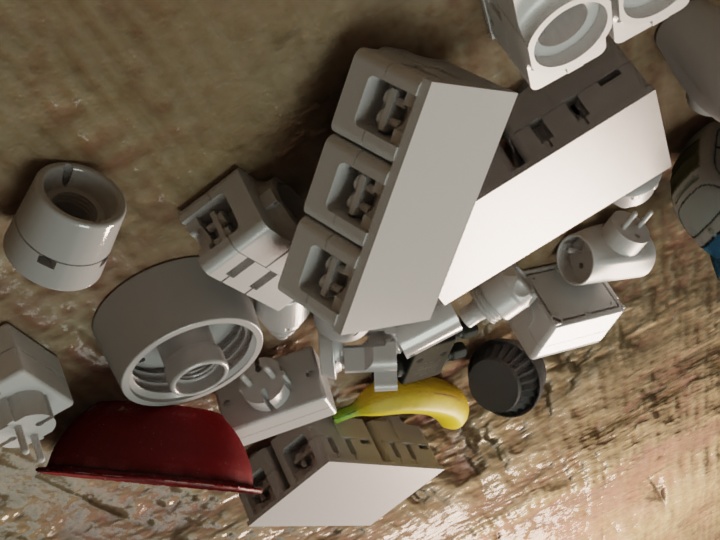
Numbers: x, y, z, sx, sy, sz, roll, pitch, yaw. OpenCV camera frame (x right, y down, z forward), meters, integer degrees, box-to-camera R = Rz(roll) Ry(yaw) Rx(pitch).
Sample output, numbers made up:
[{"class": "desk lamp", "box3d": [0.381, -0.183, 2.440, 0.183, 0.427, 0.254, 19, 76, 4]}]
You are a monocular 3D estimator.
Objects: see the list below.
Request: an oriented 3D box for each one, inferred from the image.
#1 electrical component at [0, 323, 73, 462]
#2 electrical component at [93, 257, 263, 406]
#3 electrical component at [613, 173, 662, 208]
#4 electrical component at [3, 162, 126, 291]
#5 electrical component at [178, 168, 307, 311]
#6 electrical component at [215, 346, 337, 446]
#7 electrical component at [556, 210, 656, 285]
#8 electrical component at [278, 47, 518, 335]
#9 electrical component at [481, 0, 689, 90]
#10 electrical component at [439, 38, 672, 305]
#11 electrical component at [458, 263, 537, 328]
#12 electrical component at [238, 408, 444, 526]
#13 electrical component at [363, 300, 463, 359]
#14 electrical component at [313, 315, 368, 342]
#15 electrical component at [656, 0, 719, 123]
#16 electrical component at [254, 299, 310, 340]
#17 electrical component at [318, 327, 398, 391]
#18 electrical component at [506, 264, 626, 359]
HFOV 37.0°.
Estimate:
[{"class": "electrical component", "box3d": [-0.215, 0.085, 0.675, 0.047, 0.076, 0.065, -29, 151, 1]}, {"class": "electrical component", "box3d": [-0.117, 0.048, 0.717, 0.108, 0.060, 0.108, -21, 150, -13]}, {"class": "electrical component", "box3d": [0.206, -0.068, 0.827, 0.048, 0.048, 0.062, -27, 157, -2]}, {"class": "electrical component", "box3d": [-0.157, -0.024, 0.577, 0.055, 0.055, 0.047, 0, 137, -40]}, {"class": "electrical component", "box3d": [-0.059, -0.020, 0.669, 0.056, 0.050, 0.089, -36, 150, 13]}, {"class": "electrical component", "box3d": [-0.070, 0.091, 0.825, 0.083, 0.047, 0.075, -20, 151, 3]}, {"class": "electrical component", "box3d": [0.217, -0.023, 0.907, 0.077, 0.043, 0.079, -6, 144, -34]}, {"class": "electrical component", "box3d": [0.018, -0.046, 0.623, 0.089, 0.062, 0.150, -6, 121, -51]}, {"class": "electrical component", "box3d": [0.113, -0.182, 0.549, 0.105, 0.060, 0.186, -29, 151, 1]}, {"class": "electrical component", "box3d": [0.109, -0.066, 0.730, 0.186, 0.060, 0.105, -32, 151, 7]}, {"class": "electrical component", "box3d": [0.111, 0.024, 0.890, 0.062, 0.043, 0.043, -36, 150, 17]}, {"class": "electrical component", "box3d": [-0.020, 0.189, 1.021, 0.105, 0.060, 0.186, -42, 148, 22]}, {"class": "electrical component", "box3d": [0.037, 0.048, 0.865, 0.081, 0.043, 0.043, -27, 151, -1]}, {"class": "electrical component", "box3d": [0.000, 0.000, 0.747, 0.079, 0.044, 0.077, -54, 165, -30]}, {"class": "electrical component", "box3d": [0.239, -0.129, 0.723, 0.043, 0.077, 0.079, -29, 151, 1]}, {"class": "electrical component", "box3d": [-0.054, 0.024, 0.753, 0.040, 0.040, 0.078, -19, 150, -17]}, {"class": "electrical component", "box3d": [-0.002, 0.053, 0.814, 0.057, 0.078, 0.058, -3, 175, 0]}, {"class": "electrical component", "box3d": [0.181, 0.034, 0.946, 0.096, 0.061, 0.061, -11, 146, -28]}]
